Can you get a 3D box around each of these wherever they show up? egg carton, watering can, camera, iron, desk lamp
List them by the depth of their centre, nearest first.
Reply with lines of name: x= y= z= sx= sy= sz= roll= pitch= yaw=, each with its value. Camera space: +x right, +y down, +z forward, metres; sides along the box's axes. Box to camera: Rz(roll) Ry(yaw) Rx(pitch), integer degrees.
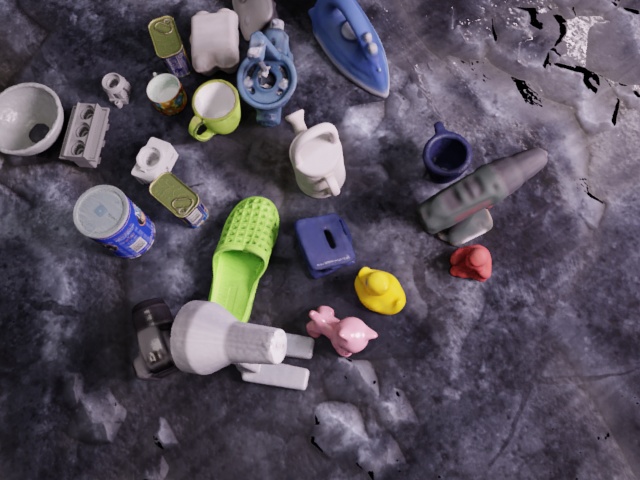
desk lamp: x=-0.123 y=0.179 z=0.964 sx=0.203 sy=0.214 sz=0.118 roll=7 pitch=73 yaw=7
camera: x=-0.280 y=0.169 z=1.040 sx=0.143 sy=0.101 sz=0.136 roll=-24 pitch=72 yaw=-3
watering can: x=-0.012 y=-0.164 z=1.074 sx=0.172 sy=0.194 sz=0.101 roll=39 pitch=79 yaw=15
iron: x=0.073 y=-0.426 z=1.177 sx=0.118 sy=0.141 sz=0.258 roll=-30 pitch=72 yaw=-5
egg carton: x=-0.227 y=-0.430 z=1.241 sx=0.107 sy=0.069 sz=0.150 roll=-6 pitch=72 yaw=3

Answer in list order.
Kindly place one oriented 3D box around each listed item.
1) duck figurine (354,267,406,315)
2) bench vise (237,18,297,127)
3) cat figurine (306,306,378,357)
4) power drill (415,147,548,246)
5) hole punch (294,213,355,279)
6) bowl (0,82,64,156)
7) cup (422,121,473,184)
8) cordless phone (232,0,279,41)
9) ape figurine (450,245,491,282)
duck figurine: x=0.109 y=0.088 z=1.041 sx=0.104 sy=0.086 sz=0.077 roll=39 pitch=79 yaw=15
bench vise: x=-0.114 y=-0.358 z=1.130 sx=0.121 sy=0.220 sz=0.207 roll=-12 pitch=72 yaw=1
cat figurine: x=0.035 y=0.159 z=1.008 sx=0.127 sy=0.118 sz=0.067 roll=29 pitch=77 yaw=13
power drill: x=0.274 y=-0.068 z=1.012 sx=0.229 sy=0.208 sz=0.075 roll=-27 pitch=72 yaw=-4
hole punch: x=0.010 y=0.004 z=1.073 sx=0.101 sy=0.091 sz=0.108 roll=-22 pitch=72 yaw=-2
bowl: x=-0.611 y=-0.244 z=1.211 sx=0.167 sy=0.075 sz=0.167 roll=-1 pitch=72 yaw=4
cup: x=0.237 y=-0.160 z=1.104 sx=0.091 sy=0.095 sz=0.117 roll=-13 pitch=72 yaw=1
cordless phone: x=-0.147 y=-0.526 z=1.204 sx=0.094 sy=0.185 sz=0.147 roll=-21 pitch=72 yaw=-2
ape figurine: x=0.280 y=0.038 z=1.039 sx=0.076 sy=0.092 sz=0.077 roll=-38 pitch=73 yaw=-7
